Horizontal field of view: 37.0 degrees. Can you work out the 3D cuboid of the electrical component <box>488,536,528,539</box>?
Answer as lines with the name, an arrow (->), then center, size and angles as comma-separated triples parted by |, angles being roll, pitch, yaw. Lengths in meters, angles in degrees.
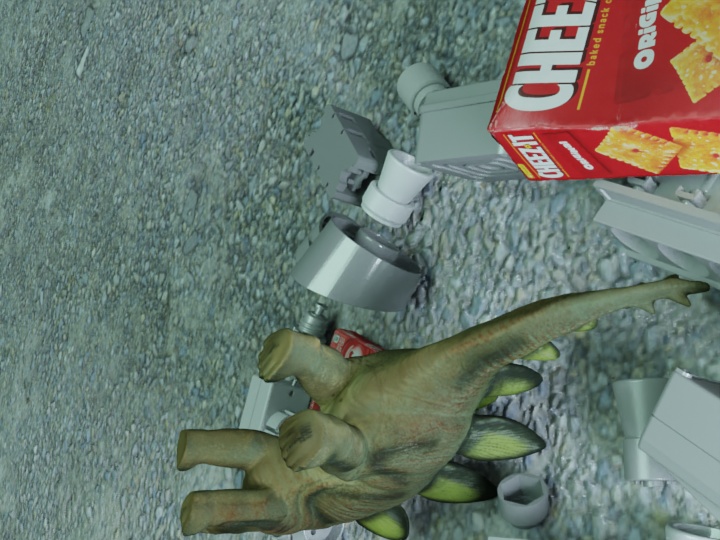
electrical component -> 0.132, 0.212, 0.677 | 0.121, 0.063, 0.078 | -13, 68, 51

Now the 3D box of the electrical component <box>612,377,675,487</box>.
electrical component -> 0.182, 0.102, 0.671 | 0.044, 0.044, 0.065 | -15, 70, 51

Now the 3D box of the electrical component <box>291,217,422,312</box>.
electrical component -> 0.000, 0.000, 0.908 | 0.064, 0.099, 0.099 | -58, 38, 12

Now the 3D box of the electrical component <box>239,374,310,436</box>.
electrical component -> -0.072, 0.147, 0.996 | 0.076, 0.047, 0.083 | 13, 88, 54

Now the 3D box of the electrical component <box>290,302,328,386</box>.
electrical component -> -0.050, 0.068, 1.001 | 0.040, 0.040, 0.078 | 38, 108, 53

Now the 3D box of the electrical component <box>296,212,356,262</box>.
electrical component -> -0.027, -0.017, 0.990 | 0.047, 0.055, 0.055 | -44, 45, 41

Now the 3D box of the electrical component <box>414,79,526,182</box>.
electrical component -> 0.104, -0.105, 0.822 | 0.113, 0.078, 0.057 | 1, 82, 54

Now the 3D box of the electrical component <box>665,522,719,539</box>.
electrical component -> 0.195, 0.183, 0.622 | 0.044, 0.044, 0.065 | 7, 87, 55

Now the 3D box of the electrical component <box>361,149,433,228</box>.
electrical component -> 0.032, -0.071, 0.937 | 0.055, 0.045, 0.045 | -60, 38, 21

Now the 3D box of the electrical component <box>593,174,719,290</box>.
electrical component -> 0.212, -0.029, 0.651 | 0.063, 0.079, 0.121 | -54, 35, -5

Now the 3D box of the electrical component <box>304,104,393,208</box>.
electrical component -> -0.005, -0.103, 0.990 | 0.050, 0.056, 0.089 | -54, 40, 27

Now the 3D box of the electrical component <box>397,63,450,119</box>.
electrical component -> 0.061, -0.146, 0.928 | 0.040, 0.040, 0.078 | -56, 40, 25

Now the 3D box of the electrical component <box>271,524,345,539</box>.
electrical component -> -0.050, 0.199, 0.949 | 0.077, 0.044, 0.079 | -2, 76, 54

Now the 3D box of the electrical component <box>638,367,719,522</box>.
electrical component -> 0.208, 0.101, 0.616 | 0.096, 0.062, 0.061 | 38, 108, 53

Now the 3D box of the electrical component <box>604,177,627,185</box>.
electrical component -> 0.189, -0.101, 0.730 | 0.083, 0.047, 0.075 | -63, 37, 17
